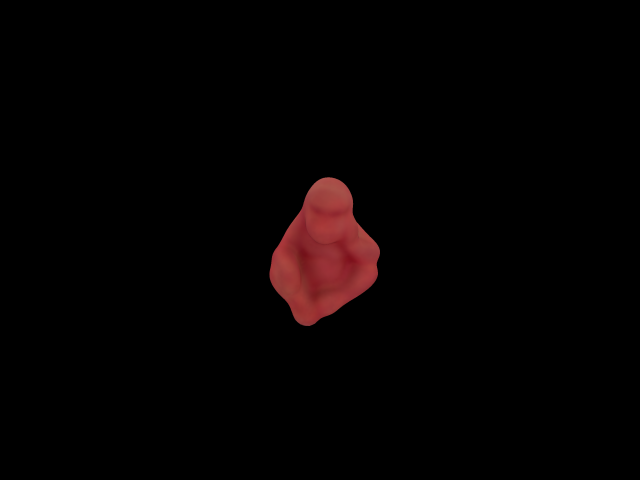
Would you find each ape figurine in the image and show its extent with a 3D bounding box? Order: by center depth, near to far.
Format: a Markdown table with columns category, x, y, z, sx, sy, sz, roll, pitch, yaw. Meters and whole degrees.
| category | x | y | z | sx | sy | sz | roll | pitch | yaw |
| --- | --- | --- | --- | --- | --- | --- | --- | --- | --- |
| ape figurine | 0.004 | 0.001 | 0.400 | 0.078 | 0.092 | 0.076 | 0 | 28 | 0 |
